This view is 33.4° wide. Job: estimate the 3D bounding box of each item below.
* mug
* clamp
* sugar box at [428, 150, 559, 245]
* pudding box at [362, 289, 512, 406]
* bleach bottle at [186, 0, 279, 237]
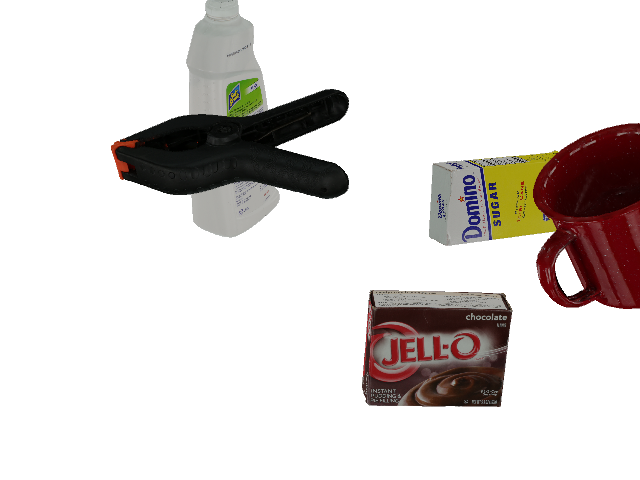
[{"bbox_3d":[0.180,-0.005,0.655,0.117,0.081,0.093,-41,32,-17],"label":"mug"},{"bbox_3d":[-0.057,-0.069,0.750,0.171,0.039,0.120,3,31,11],"label":"clamp"},{"bbox_3d":[0.215,-0.050,1.258,0.176,0.093,0.048,-9,21,-26],"label":"sugar box"},{"bbox_3d":[0.093,0.087,0.861,0.113,0.090,0.039,0,25,-4],"label":"pudding box"},{"bbox_3d":[-0.089,-0.131,1.072,0.068,0.251,0.102,20,40,24],"label":"bleach bottle"}]
